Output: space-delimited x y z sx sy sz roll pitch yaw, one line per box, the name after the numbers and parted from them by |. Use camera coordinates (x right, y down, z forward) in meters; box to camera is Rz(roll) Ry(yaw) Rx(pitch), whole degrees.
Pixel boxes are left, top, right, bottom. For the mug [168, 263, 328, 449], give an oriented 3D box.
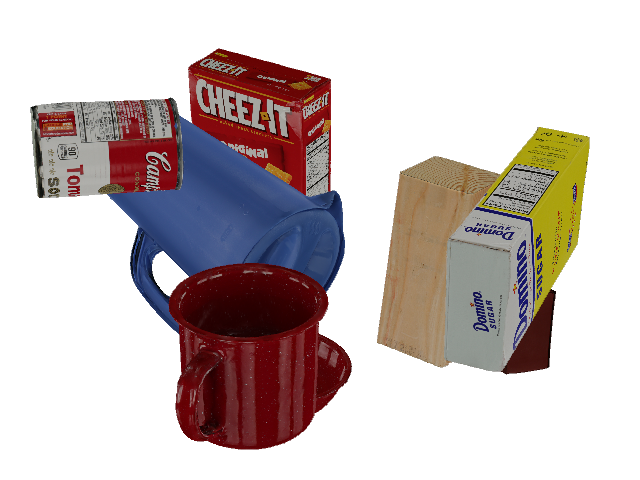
-0.048 0.075 0.629 0.093 0.081 0.117 12 28 21 | mug

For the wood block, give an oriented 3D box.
0.133 0.023 1.191 0.090 0.206 0.090 19 25 28 | wood block

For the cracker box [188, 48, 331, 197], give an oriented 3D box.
-0.073 -0.105 1.286 0.164 0.214 0.072 19 39 26 | cracker box

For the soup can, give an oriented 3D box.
-0.155 -0.067 0.771 0.102 0.068 0.069 -5 1 -15 | soup can

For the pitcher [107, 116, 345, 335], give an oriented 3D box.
-0.109 -0.020 1.003 0.148 0.145 0.243 -17 41 -41 | pitcher

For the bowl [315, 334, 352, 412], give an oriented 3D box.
-0.045 0.163 1.240 0.162 0.055 0.162 2 25 -1 | bowl

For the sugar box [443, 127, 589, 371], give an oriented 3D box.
0.134 0.002 0.712 0.048 0.093 0.176 12 34 22 | sugar box

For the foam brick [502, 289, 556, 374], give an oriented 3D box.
0.181 0.079 0.999 0.051 0.078 0.053 -7 18 -27 | foam brick
